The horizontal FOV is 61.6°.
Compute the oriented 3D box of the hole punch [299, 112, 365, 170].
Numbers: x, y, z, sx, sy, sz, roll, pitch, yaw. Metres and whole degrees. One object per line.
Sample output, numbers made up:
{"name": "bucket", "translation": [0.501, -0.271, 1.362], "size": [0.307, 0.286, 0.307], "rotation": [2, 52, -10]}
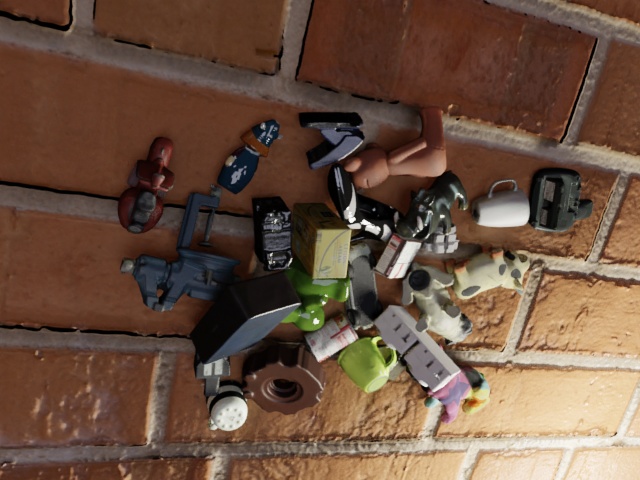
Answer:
{"name": "hole punch", "translation": [0.022, -0.185, 0.981], "size": [0.116, 0.142, 0.092], "rotation": [-4, 109, -2]}

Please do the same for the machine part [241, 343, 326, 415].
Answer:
{"name": "machine part", "translation": [-0.077, 0.297, 1.131], "size": [0.179, 0.056, 0.179], "rotation": [1, 126, 2]}

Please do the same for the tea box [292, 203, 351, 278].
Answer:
{"name": "tea box", "translation": [-0.002, -0.003, 1.014], "size": [0.068, 0.170, 0.098], "rotation": [-1, 111, -17]}

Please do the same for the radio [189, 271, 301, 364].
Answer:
{"name": "radio", "translation": [-0.141, 0.146, 0.996], "size": [0.131, 0.073, 0.229], "rotation": [-15, 160, -39]}

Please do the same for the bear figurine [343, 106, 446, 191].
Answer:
{"name": "bear figurine", "translation": [0.145, -0.167, 1.048], "size": [0.196, 0.132, 0.120], "rotation": [-5, 151, 14]}

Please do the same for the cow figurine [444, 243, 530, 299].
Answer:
{"name": "cow figurine", "translation": [0.388, 0.077, 1.219], "size": [0.195, 0.086, 0.127], "rotation": [-19, 111, -11]}

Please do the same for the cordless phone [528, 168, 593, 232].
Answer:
{"name": "cordless phone", "translation": [0.571, -0.096, 1.229], "size": [0.184, 0.089, 0.146], "rotation": [-10, 112, -27]}

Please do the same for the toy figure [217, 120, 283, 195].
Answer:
{"name": "toy figure", "translation": [-0.130, -0.157, 0.979], "size": [0.058, 0.064, 0.154], "rotation": [35, 92, 11]}

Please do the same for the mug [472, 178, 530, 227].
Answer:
{"name": "mug", "translation": [0.388, -0.076, 1.165], "size": [0.107, 0.081, 0.109], "rotation": [-10, 117, -4]}

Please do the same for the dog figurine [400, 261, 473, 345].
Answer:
{"name": "dog figurine", "translation": [0.266, 0.143, 1.213], "size": [0.121, 0.172, 0.190], "rotation": [-17, 157, 20]}

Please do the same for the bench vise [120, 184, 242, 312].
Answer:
{"name": "bench vise", "translation": [-0.238, 0.014, 0.980], "size": [0.224, 0.129, 0.240], "rotation": [14, 84, -12]}

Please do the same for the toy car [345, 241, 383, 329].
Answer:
{"name": "toy car", "translation": [0.087, 0.101, 1.146], "size": [0.073, 0.056, 0.201], "rotation": [-18, 115, -18]}

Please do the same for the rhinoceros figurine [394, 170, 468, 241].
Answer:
{"name": "rhinoceros figurine", "translation": [0.226, -0.065, 1.083], "size": [0.190, 0.073, 0.111], "rotation": [-43, 133, -26]}

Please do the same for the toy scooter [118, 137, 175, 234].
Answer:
{"name": "toy scooter", "translation": [-0.291, -0.082, 0.911], "size": [0.075, 0.135, 0.183], "rotation": [19, 104, -25]}

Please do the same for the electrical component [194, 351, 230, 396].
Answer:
{"name": "electrical component", "translation": [-0.221, 0.258, 1.107], "size": [0.075, 0.048, 0.119], "rotation": [-3, 111, -17]}

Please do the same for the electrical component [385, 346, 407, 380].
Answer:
{"name": "electrical component", "translation": [0.162, 0.286, 1.246], "size": [0.102, 0.045, 0.078], "rotation": [-53, 145, 9]}

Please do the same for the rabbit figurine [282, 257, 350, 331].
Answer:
{"name": "rabbit figurine", "translation": [-0.025, 0.123, 1.086], "size": [0.159, 0.121, 0.170], "rotation": [-7, 126, -23]}

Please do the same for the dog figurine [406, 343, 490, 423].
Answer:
{"name": "dog figurine", "translation": [0.298, 0.307, 1.260], "size": [0.192, 0.109, 0.219], "rotation": [-21, 114, -11]}

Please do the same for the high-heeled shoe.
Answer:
{"name": "high-heeled shoe", "translation": [0.100, -0.074, 1.034], "size": [0.145, 0.086, 0.248], "rotation": [-22, 143, -5]}

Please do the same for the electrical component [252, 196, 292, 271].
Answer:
{"name": "electrical component", "translation": [-0.091, -0.017, 0.999], "size": [0.058, 0.134, 0.114], "rotation": [-4, 108, -16]}
